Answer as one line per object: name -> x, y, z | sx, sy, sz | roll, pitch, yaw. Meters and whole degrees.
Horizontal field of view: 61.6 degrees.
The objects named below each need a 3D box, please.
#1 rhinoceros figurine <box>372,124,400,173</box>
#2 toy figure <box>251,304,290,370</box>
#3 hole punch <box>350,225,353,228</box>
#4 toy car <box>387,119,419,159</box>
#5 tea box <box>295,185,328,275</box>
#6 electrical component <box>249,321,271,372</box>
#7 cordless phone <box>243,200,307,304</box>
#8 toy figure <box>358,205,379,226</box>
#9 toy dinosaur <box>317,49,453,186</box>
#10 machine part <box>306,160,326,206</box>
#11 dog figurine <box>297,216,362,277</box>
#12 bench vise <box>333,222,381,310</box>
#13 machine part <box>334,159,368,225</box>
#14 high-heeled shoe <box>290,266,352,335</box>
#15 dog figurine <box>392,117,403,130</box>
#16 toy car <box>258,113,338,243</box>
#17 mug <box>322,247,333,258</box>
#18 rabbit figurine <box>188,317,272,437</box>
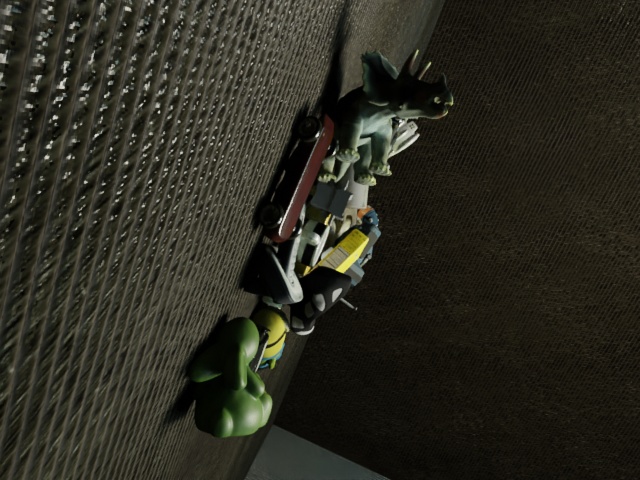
rhinoceros figurine -> 0.139, -0.211, 1.262 | 0.190, 0.073, 0.112 | 54, 51, -78
toy figure -> -0.114, 0.212, 1.122 | 0.089, 0.082, 0.180 | -62, 175, -47
hole punch -> 0.043, -0.094, 1.414 | 0.142, 0.092, 0.115 | -44, 128, -69
toy car -> 0.181, -0.261, 1.492 | 0.202, 0.073, 0.056 | -34, -173, 21
tea box -> -0.022, -0.023, 1.092 | 0.098, 0.068, 0.169 | -38, 150, -77
electrical component -> -0.147, 0.226, 0.980 | 0.134, 0.058, 0.114 | -50, 161, -69
cordless phone -> -0.054, 0.012, 0.905 | 0.146, 0.089, 0.184 | 29, 77, -84
toy figure -> 0.099, -0.088, 1.508 | 0.057, 0.155, 0.064 | -66, 173, 21
toy dinosaur -> 0.070, -0.203, 0.953 | 0.405, 0.131, 0.192 | 174, -70, -72
machine part -> -0.030, -0.089, 0.926 | 0.084, 0.039, 0.138 | -47, 163, -50
dog figurine -> -0.006, -0.006, 1.265 | 0.190, 0.121, 0.172 | -53, 171, 4
bench vise -> 0.065, 0.049, 1.456 | 0.223, 0.129, 0.241 | -64, -162, -4
machine part -> 0.068, -0.153, 1.146 | 0.079, 0.079, 0.243 | -36, 132, -79
high-heeled shoe -> 0.006, 0.125, 1.063 | 0.248, 0.145, 0.086 | 68, 22, -57
dog figurine -> 0.130, -0.253, 1.426 | 0.191, 0.108, 0.219 | -65, 179, -47
toy car -> -0.033, -0.092, 0.798 | 0.089, 0.053, 0.202 | 27, 85, -64
mug -> -0.022, 0.050, 1.311 | 0.107, 0.081, 0.109 | -34, 119, -38
rabbit figurine -> -0.143, 0.200, 0.813 | 0.159, 0.121, 0.170 | 47, 48, -76
